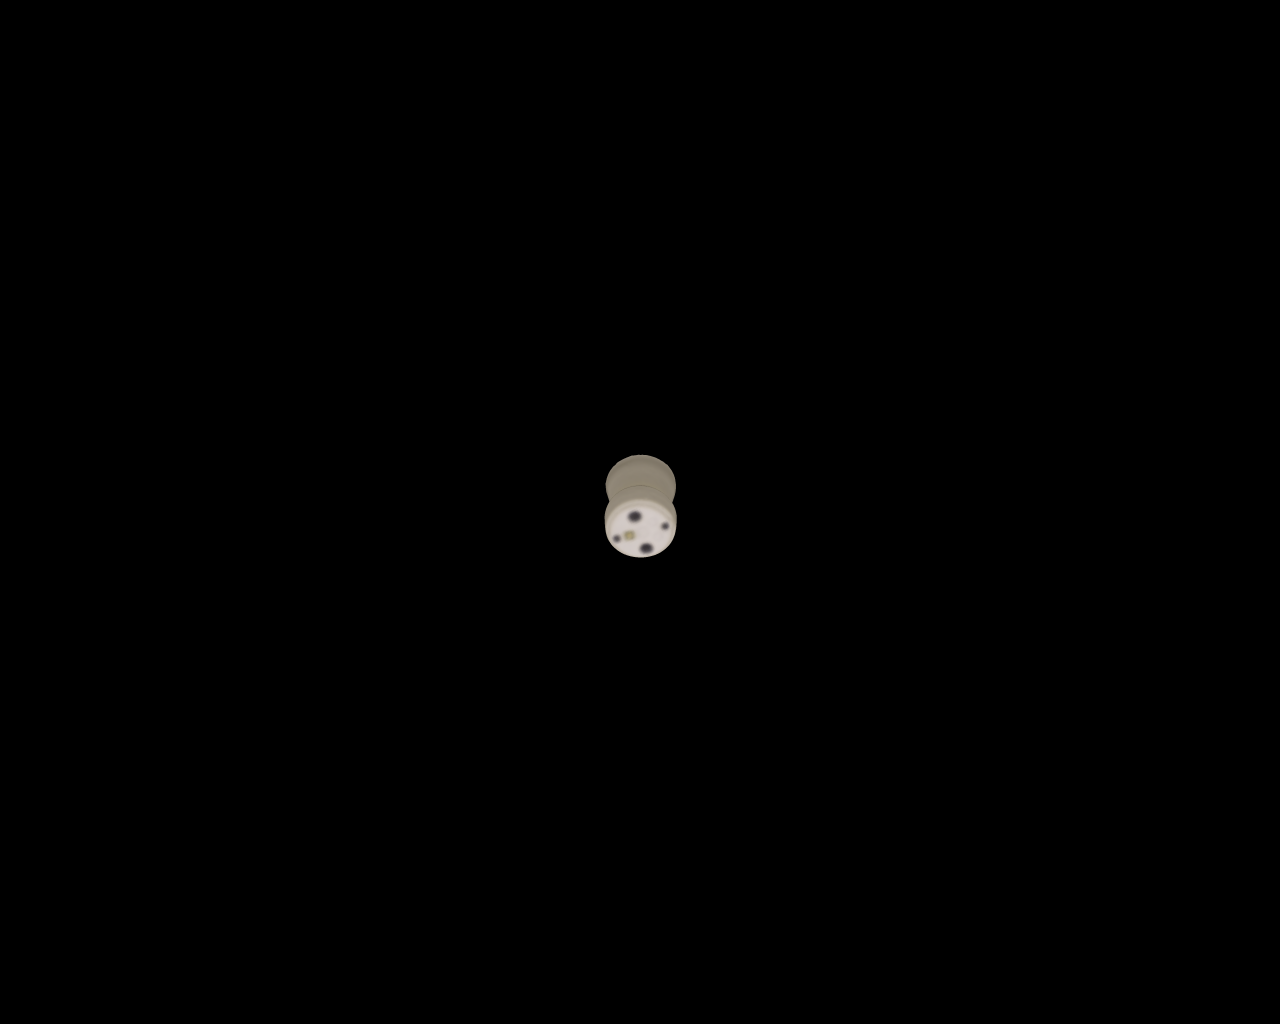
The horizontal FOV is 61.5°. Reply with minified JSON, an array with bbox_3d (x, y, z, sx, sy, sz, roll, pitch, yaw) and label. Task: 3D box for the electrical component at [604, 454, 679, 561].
[{"bbox_3d":[0.001,-0.003,0.650,0.045,0.044,0.055,0,33,0],"label":"electrical component"}]
